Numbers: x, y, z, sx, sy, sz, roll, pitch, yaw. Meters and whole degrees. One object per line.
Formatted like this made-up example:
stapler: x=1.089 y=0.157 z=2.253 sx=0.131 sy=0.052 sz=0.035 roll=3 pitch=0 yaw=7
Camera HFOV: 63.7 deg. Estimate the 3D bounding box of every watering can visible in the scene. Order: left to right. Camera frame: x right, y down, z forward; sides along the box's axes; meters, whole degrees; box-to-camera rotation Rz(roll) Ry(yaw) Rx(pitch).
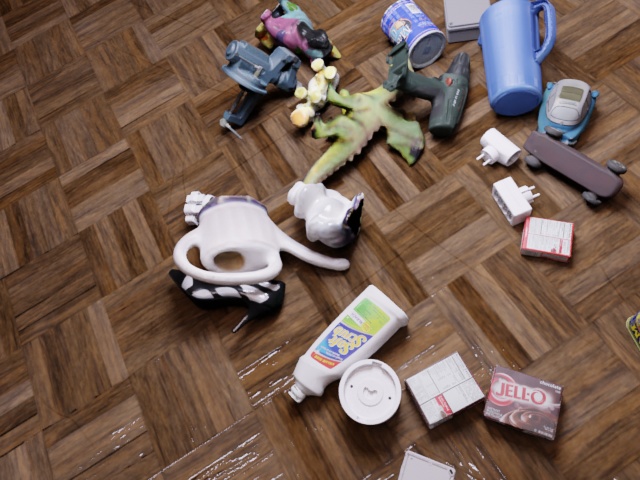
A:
watering can: x=-0.127 y=0.005 z=1.073 sx=0.348 sy=0.101 sz=0.229 roll=-2 pitch=43 yaw=-18

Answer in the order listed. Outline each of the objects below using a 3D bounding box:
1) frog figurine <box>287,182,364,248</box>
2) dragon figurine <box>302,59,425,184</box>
frog figurine: x=0.003 y=-0.054 z=1.070 sx=0.160 sy=0.120 sz=0.140 roll=10 pitch=53 yaw=21
dragon figurine: x=0.116 y=-0.240 z=1.161 sx=0.243 sy=0.120 sz=0.415 roll=15 pitch=76 yaw=11
